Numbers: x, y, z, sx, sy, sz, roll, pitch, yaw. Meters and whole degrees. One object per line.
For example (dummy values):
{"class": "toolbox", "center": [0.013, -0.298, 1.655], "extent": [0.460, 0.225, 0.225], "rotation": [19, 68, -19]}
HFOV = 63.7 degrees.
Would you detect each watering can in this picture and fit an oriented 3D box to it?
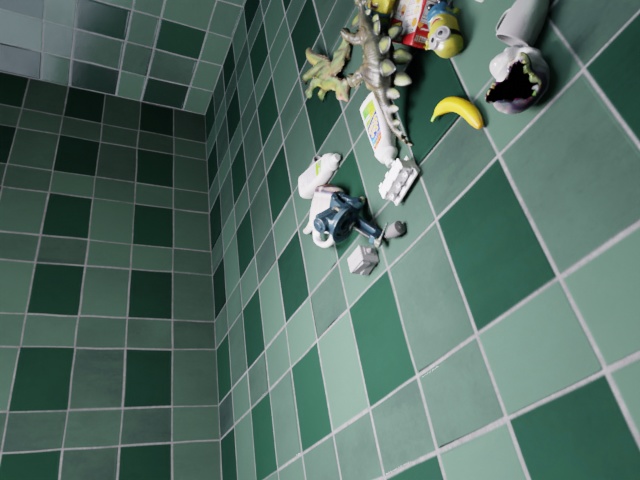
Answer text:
{"class": "watering can", "center": [0.006, -0.093, 1.844], "extent": [0.349, 0.104, 0.224], "rotation": [-158, 78, -70]}

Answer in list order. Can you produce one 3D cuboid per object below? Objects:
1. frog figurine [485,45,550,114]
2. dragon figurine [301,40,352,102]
{"class": "frog figurine", "center": [0.418, -0.344, 1.096], "extent": [0.162, 0.123, 0.134], "rotation": [-55, -19, -58]}
{"class": "dragon figurine", "center": [0.042, -0.674, 1.981], "extent": [0.239, 0.121, 0.419], "rotation": [-34, 53, 36]}
